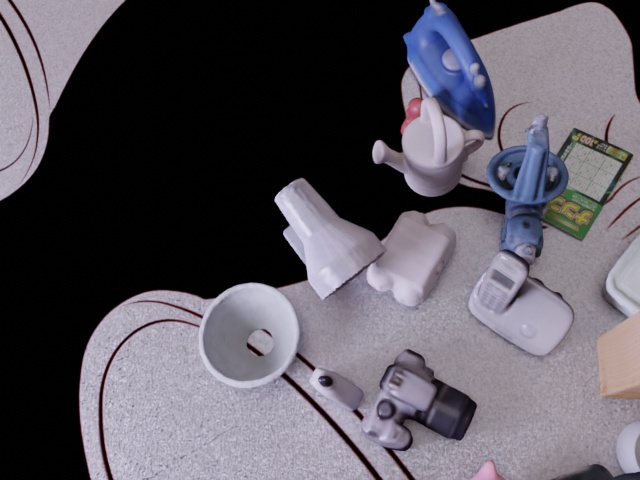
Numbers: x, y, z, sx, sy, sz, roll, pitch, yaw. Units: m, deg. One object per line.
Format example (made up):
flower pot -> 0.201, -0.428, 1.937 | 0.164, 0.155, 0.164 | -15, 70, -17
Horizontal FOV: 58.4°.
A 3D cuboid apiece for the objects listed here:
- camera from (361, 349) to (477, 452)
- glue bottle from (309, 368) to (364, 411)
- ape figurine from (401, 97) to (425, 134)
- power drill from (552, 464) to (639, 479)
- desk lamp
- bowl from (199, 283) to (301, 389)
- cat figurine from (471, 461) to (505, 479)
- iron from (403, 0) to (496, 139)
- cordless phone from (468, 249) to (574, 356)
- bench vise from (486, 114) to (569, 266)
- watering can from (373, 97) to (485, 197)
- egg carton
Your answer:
camera -> 0.148, 0.248, 0.834 | 0.136, 0.101, 0.143 | 24, 76, 18
glue bottle -> 0.018, 0.212, 0.832 | 0.078, 0.173, 0.037 | 24, 76, 18
ape figurine -> 0.175, -0.218, 1.006 | 0.078, 0.092, 0.076 | -35, 68, -3
power drill -> 0.355, 0.327, 0.708 | 0.229, 0.209, 0.075 | -23, 67, 2
desk lamp -> 0.008, 0.003, 0.889 | 0.118, 0.214, 0.203 | -37, 68, -4
bowl -> -0.106, 0.158, 0.927 | 0.167, 0.075, 0.167 | -3, 69, 9
cat figurine -> 0.216, 0.365, 0.768 | 0.067, 0.118, 0.128 | 29, 78, 19
iron -> 0.243, -0.311, 1.001 | 0.118, 0.142, 0.258 | -26, 67, 0
cordless phone -> 0.294, 0.085, 0.822 | 0.147, 0.185, 0.094 | 32, 79, 20
bench vise -> 0.324, -0.075, 0.856 | 0.121, 0.220, 0.207 | -14, 68, 5
watering can -> 0.176, -0.150, 0.925 | 0.173, 0.194, 0.100 | -32, 67, -2
egg carton -> 0.150, 0.029, 0.931 | 0.107, 0.069, 0.150 | 27, 77, 18
